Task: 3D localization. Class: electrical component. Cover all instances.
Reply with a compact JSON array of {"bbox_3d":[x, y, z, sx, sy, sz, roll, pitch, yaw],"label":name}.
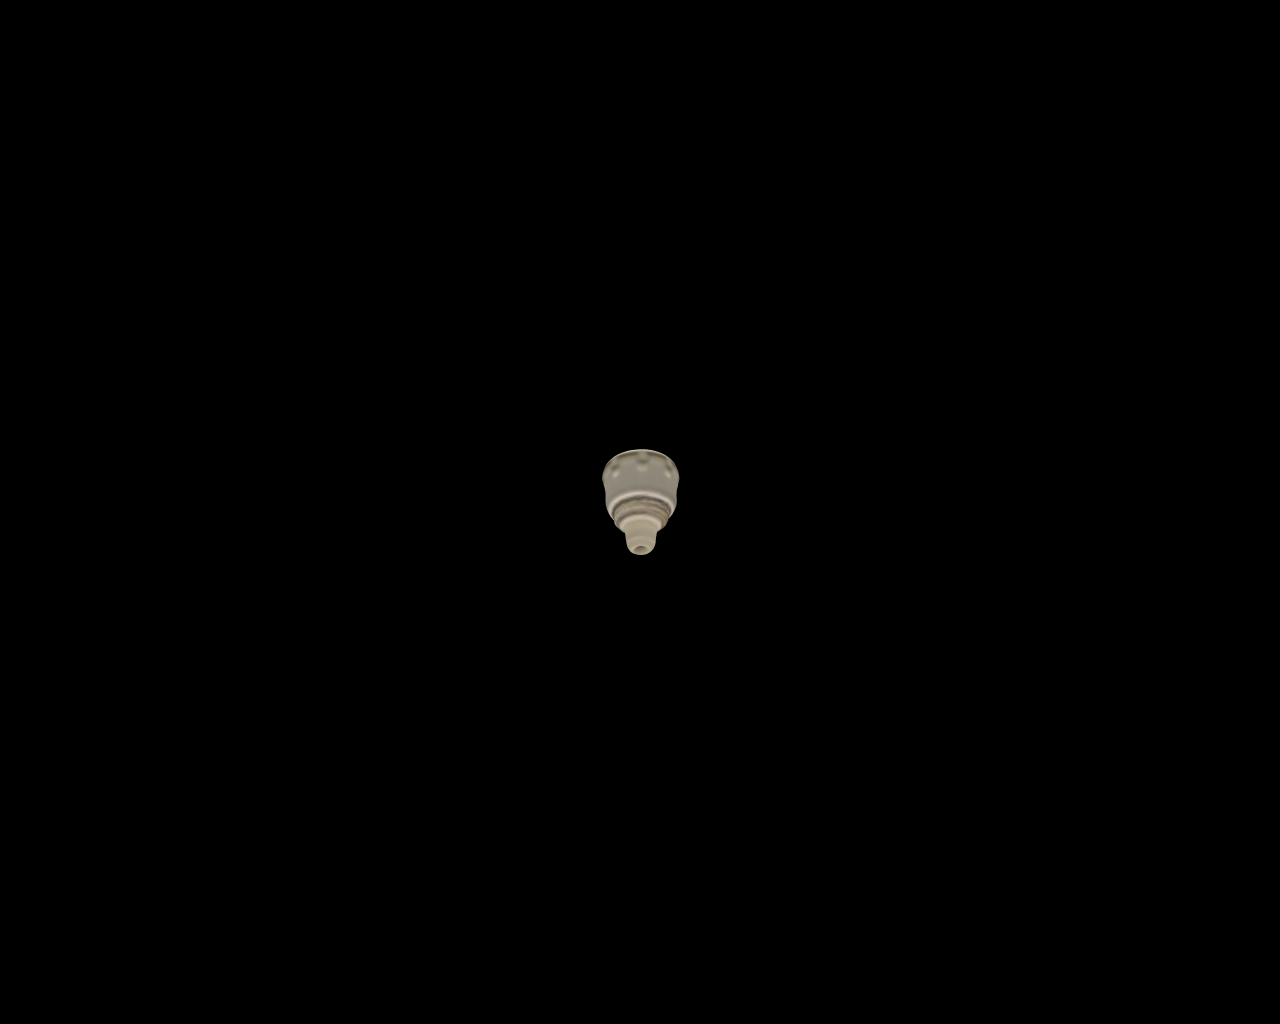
[{"bbox_3d":[0.001,-0.003,0.650,0.048,0.062,0.048,0,-32,0],"label":"electrical component"}]
